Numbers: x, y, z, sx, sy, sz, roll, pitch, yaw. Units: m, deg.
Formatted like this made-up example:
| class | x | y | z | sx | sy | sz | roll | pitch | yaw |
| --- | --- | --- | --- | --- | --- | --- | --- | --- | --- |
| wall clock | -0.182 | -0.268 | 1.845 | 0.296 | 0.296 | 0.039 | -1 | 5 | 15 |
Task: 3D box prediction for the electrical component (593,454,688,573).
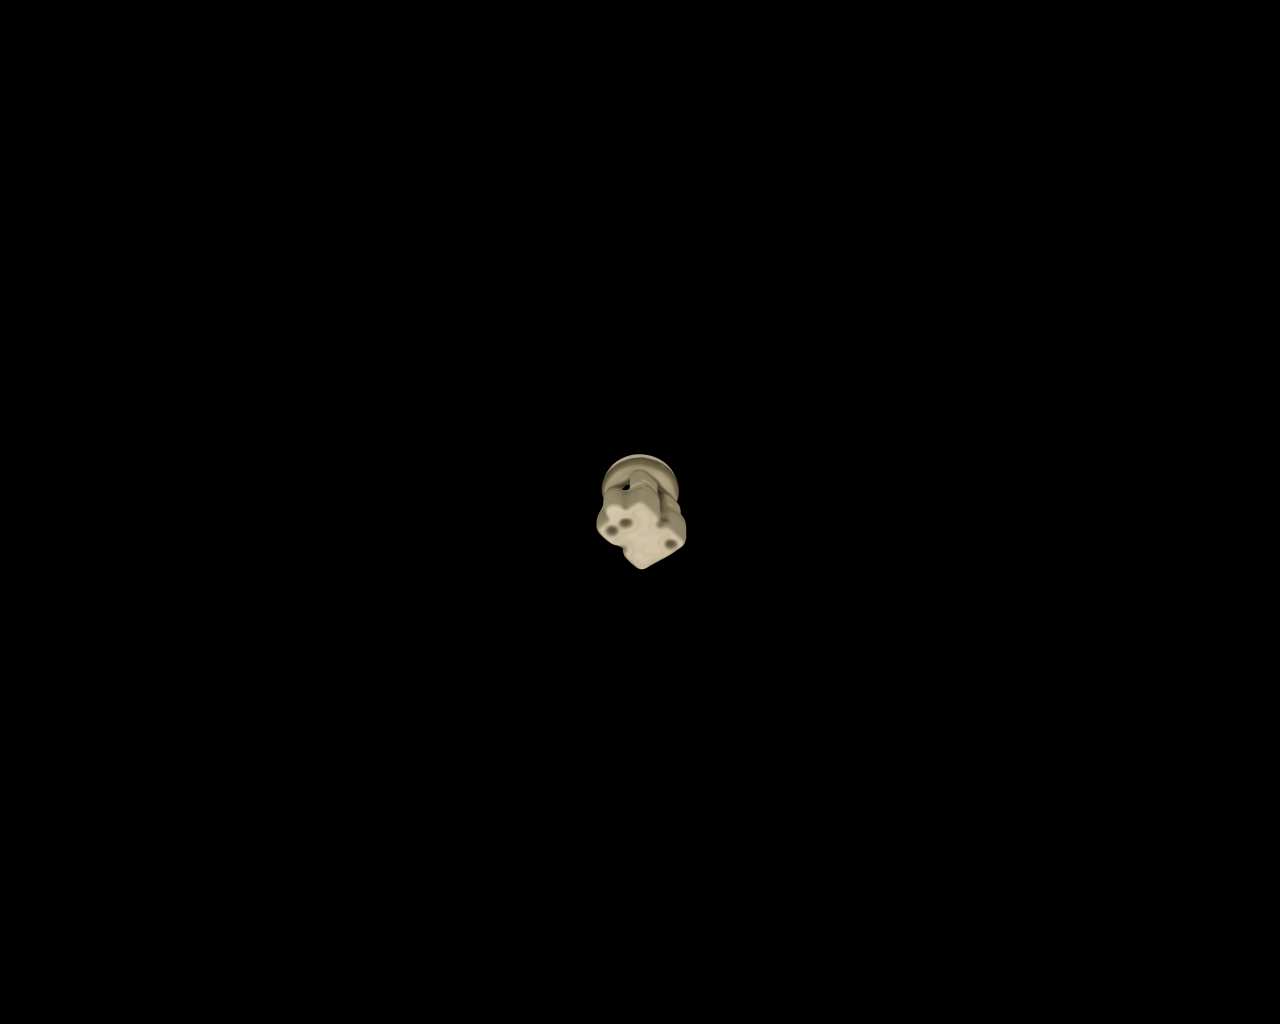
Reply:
| class | x | y | z | sx | sy | sz | roll | pitch | yaw |
| --- | --- | --- | --- | --- | --- | --- | --- | --- | --- |
| electrical component | 0.001 | -0.003 | 0.650 | 0.048 | 0.066 | 0.055 | -32 | 32 | 22 |
